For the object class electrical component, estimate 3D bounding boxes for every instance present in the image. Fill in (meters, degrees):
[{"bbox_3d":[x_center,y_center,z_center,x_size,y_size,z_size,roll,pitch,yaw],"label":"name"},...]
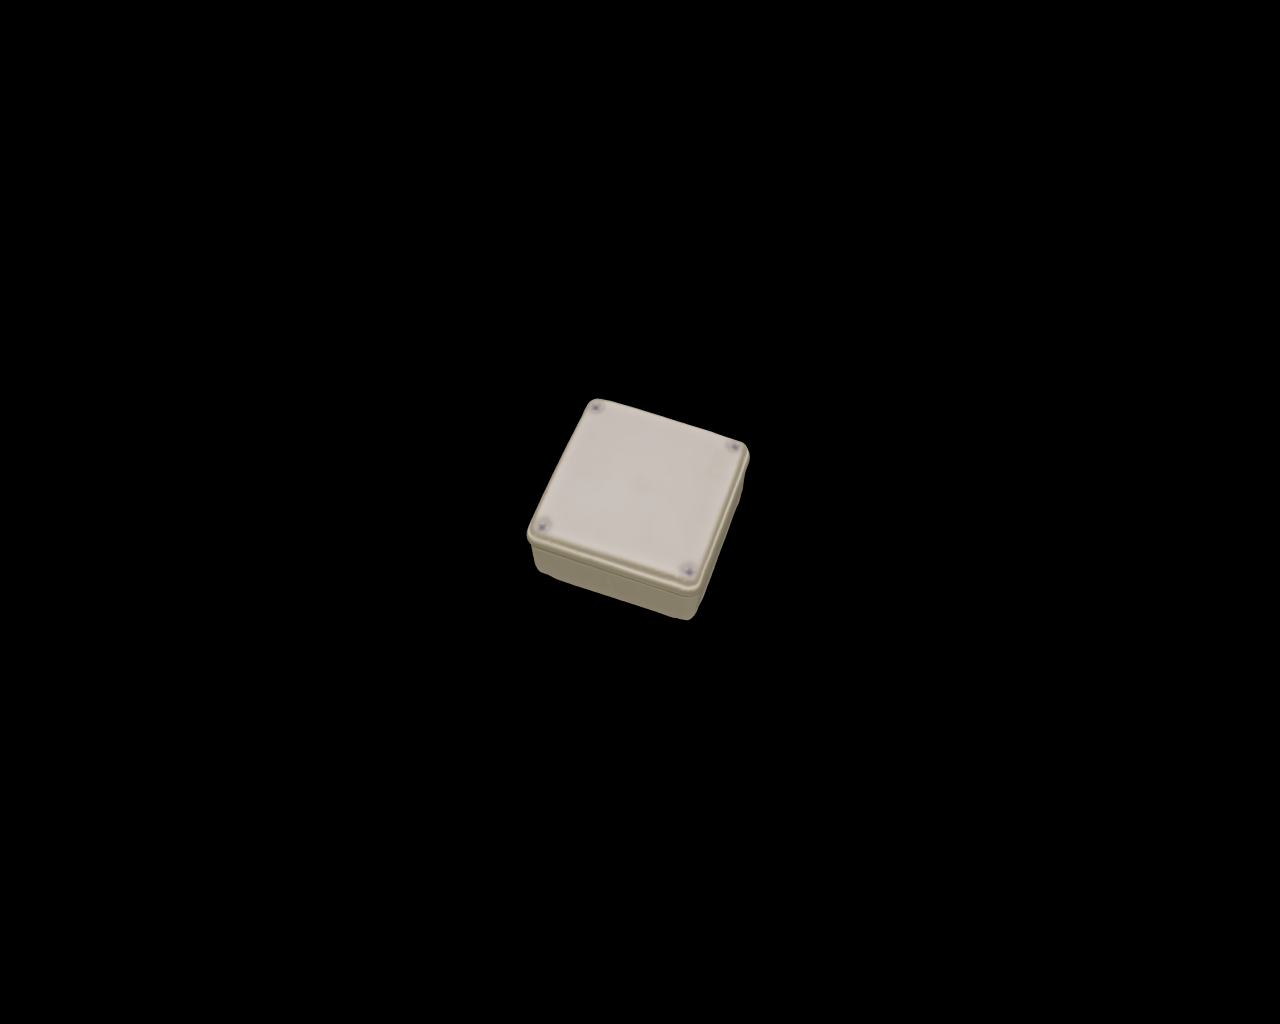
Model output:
[{"bbox_3d":[0.001,-0.003,0.650,0.109,0.109,0.056,18,-28,10],"label":"electrical component"}]
